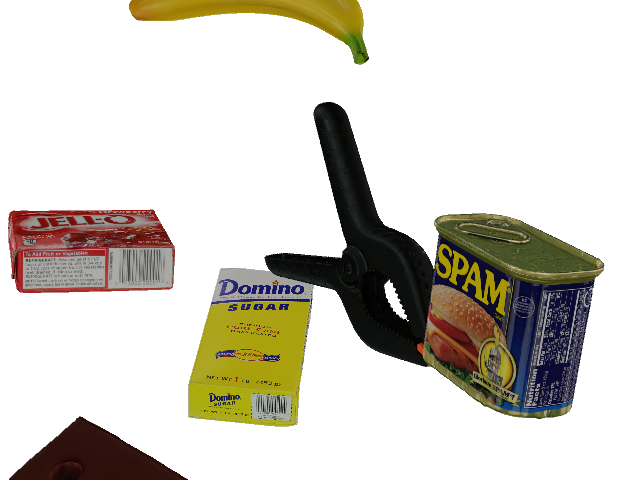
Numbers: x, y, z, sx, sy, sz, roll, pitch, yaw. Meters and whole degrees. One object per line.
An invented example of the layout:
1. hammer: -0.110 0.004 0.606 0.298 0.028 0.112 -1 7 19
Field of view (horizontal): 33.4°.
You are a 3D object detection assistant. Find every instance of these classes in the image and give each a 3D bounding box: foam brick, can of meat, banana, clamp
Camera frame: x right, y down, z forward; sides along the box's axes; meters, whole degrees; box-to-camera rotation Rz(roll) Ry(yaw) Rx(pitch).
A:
1. foam brick: -0.087 0.122 0.445 0.078 0.051 0.052 22 45 28
2. can of meat: 0.101 0.039 0.585 0.057 0.084 0.102 -3 19 -26
3. banana: -0.048 -0.184 0.820 0.198 0.069 0.037 13 -40 16
4. clamp: 0.033 0.008 0.789 0.036 0.165 0.210 -11 40 -34

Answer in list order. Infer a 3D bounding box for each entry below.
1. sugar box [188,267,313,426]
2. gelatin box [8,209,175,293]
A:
1. sugar box: -0.059 0.090 0.957 0.093 0.048 0.176 5 35 1
2. gelatin box: -0.135 0.004 0.621 0.089 0.030 0.073 0 18 -18
